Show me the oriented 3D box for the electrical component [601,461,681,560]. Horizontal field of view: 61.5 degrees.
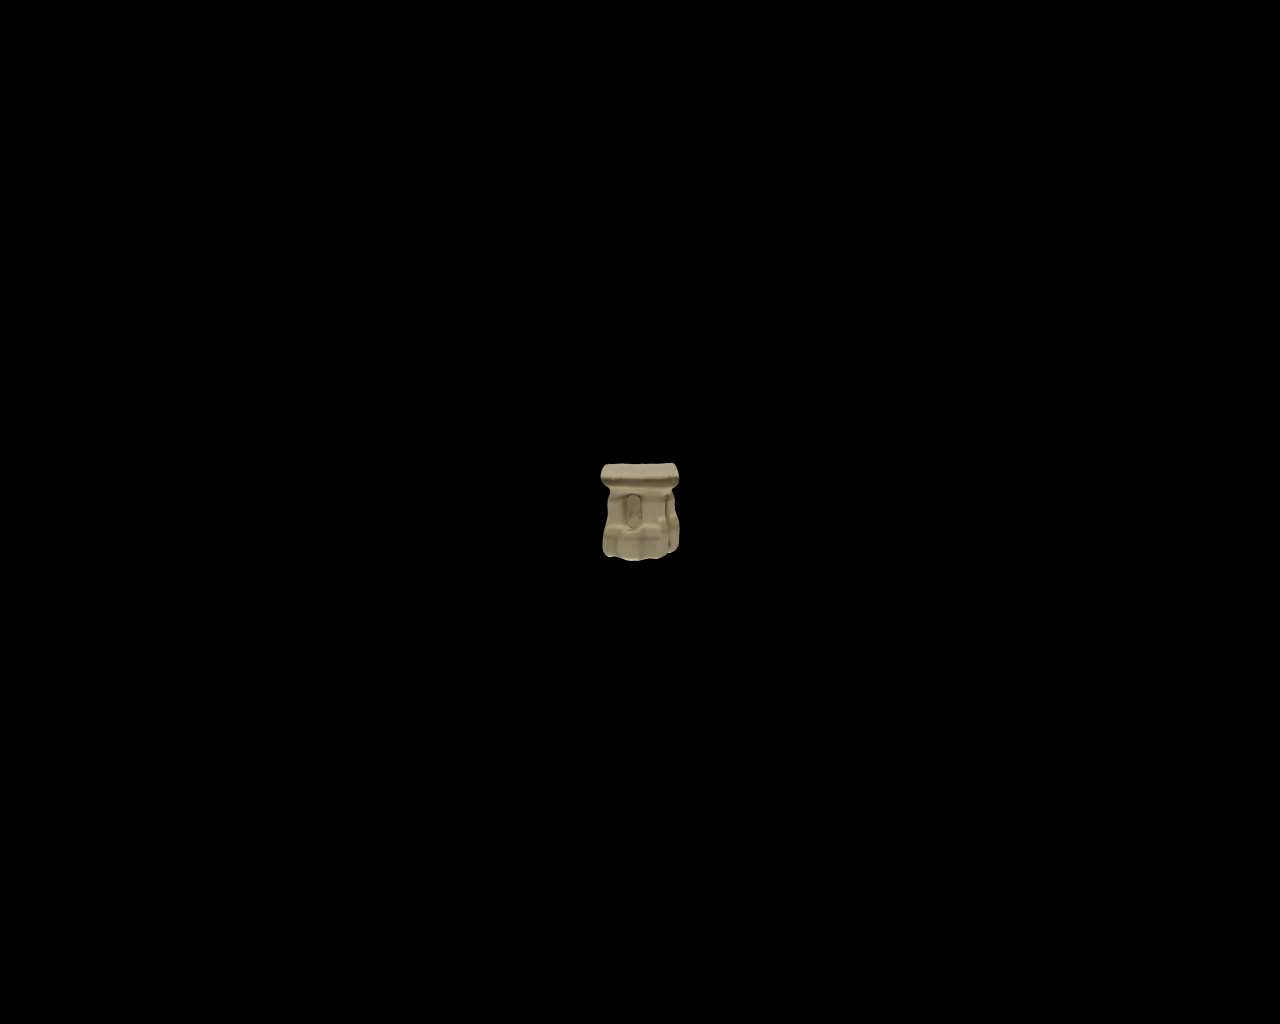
[{"bbox_3d":[0.001,-0.003,0.650,0.048,0.055,0.066,1,5,15],"label":"electrical component"}]
